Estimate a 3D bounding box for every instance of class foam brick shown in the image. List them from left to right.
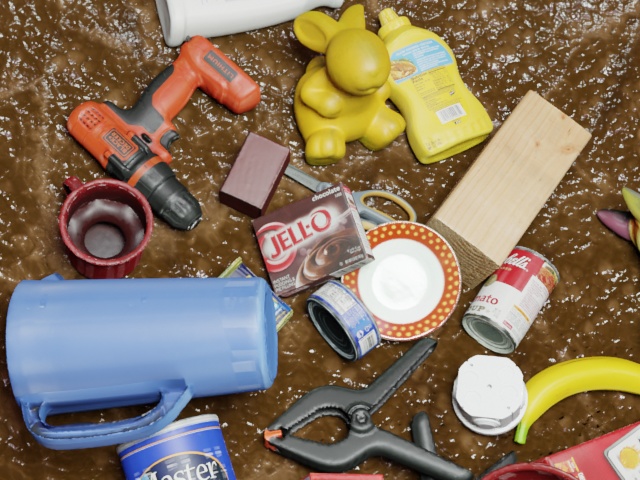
[{"bbox_3d":[-0.071,-0.070,1.167,0.051,0.053,0.078,25,77,2],"label":"foam brick"}]

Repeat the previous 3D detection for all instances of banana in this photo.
[{"bbox_3d":[0.292,0.164,1.183,0.197,0.037,0.069,-15,98,-15],"label":"banana"}]

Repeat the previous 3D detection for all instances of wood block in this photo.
[{"bbox_3d":[0.206,-0.058,1.211,0.090,0.091,0.206,37,68,3],"label":"wood block"}]

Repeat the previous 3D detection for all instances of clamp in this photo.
[{"bbox_3d":[0.049,0.197,1.099,0.210,0.036,0.164,-14,59,-10],"label":"clamp"},{"bbox_3d":[0.123,0.264,1.107,0.120,0.039,0.171,29,60,6],"label":"clamp"}]

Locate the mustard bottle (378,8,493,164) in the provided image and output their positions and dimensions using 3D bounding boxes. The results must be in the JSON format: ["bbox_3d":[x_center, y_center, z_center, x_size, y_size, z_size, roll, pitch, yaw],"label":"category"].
[{"bbox_3d":[0.119,-0.190,1.256,0.096,0.058,0.192,-23,77,-16],"label":"mustard bottle"}]

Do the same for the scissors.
[{"bbox_3d":[0.009,-0.035,1.200,0.201,0.016,0.096,16,68,-6],"label":"scissors"}]

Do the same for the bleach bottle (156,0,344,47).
[{"bbox_3d":[-0.063,-0.291,1.252,0.250,0.068,0.102,-9,74,-18],"label":"bleach bottle"}]

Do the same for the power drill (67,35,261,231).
[{"bbox_3d":[-0.154,-0.123,1.173,0.184,0.057,0.187,43,68,5],"label":"power drill"}]

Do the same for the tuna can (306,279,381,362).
[{"bbox_3d":[0.024,0.085,1.123,0.033,0.086,0.086,-37,82,-19],"label":"tuna can"}]

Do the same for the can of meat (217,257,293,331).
[{"bbox_3d":[-0.089,0.083,1.115,0.084,0.057,0.102,43,68,3],"label":"can of meat"}]

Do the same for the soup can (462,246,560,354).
[{"bbox_3d":[0.210,0.067,1.179,0.068,0.069,0.102,37,68,2],"label":"soup can"}]

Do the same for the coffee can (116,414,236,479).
[{"bbox_3d":[-0.126,0.250,1.022,0.102,0.103,0.140,-15,75,-17],"label":"coffee can"}]

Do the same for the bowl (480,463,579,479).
[{"bbox_3d":[0.215,0.299,1.056,0.162,0.055,0.162,-2,85,21],"label":"bowl"}]

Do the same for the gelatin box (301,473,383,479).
[{"bbox_3d":[0.017,0.252,1.059,0.073,0.089,0.030,4,70,-11],"label":"gelatin box"}]

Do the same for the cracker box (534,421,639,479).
[{"bbox_3d":[0.346,0.279,1.132,0.213,0.072,0.164,-16,76,-18],"label":"cracker box"}]

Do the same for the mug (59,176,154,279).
[{"bbox_3d":[-0.229,-0.015,1.105,0.093,0.082,0.117,-38,82,-21],"label":"mug"}]

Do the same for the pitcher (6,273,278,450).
[{"bbox_3d":[-0.166,0.105,1.014,0.243,0.145,0.149,-4,96,4],"label":"pitcher"}]

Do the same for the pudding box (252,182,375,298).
[{"bbox_3d":[-0.007,0.002,1.145,0.113,0.039,0.090,-23,75,13],"label":"pudding box"}]
